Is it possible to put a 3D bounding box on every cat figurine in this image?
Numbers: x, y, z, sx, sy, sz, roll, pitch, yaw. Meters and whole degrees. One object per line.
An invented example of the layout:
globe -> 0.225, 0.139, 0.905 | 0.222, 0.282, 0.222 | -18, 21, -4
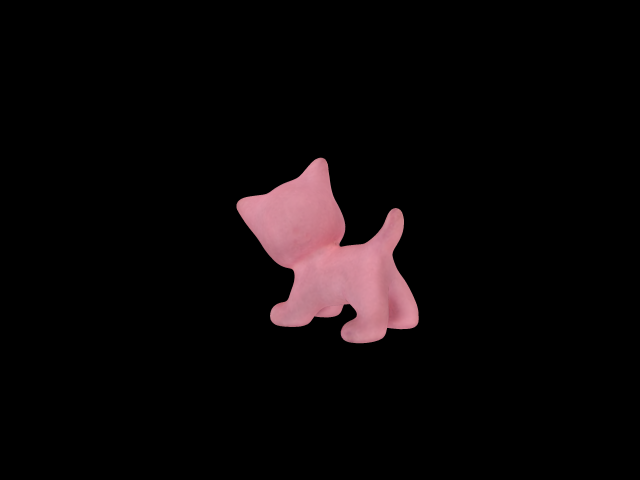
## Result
cat figurine -> 0.004, 0.001, 0.400 | 0.127, 0.118, 0.067 | 5, 8, 36
